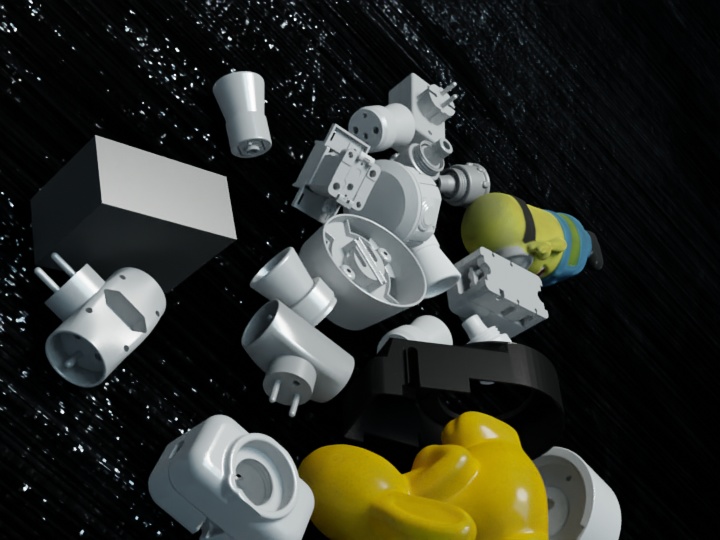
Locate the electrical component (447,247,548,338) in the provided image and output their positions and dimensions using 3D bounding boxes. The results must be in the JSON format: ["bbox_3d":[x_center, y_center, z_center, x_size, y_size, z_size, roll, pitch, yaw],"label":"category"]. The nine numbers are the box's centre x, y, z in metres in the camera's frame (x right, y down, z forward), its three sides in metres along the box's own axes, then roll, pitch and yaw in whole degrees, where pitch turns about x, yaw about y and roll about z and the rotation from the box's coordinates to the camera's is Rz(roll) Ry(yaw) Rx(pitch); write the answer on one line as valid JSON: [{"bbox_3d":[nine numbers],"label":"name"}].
[{"bbox_3d":[0.127,0.025,1.029,0.089,0.056,0.050,25,46,-36],"label":"electrical component"}]

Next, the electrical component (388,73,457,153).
[{"bbox_3d":[0.071,-0.163,1.096,0.047,0.076,0.083,31,42,-30],"label":"electrical component"}]

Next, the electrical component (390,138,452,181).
[{"bbox_3d":[0.063,-0.106,1.053,0.048,0.062,0.048,29,43,-32],"label":"electrical component"}]

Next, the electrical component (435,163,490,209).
[{"bbox_3d":[0.098,-0.086,1.095,0.062,0.048,0.048,0,63,-42],"label":"electrical component"}]

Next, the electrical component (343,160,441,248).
[{"bbox_3d":[0.029,-0.057,0.961,0.051,0.080,0.080,2,61,-55],"label":"electrical component"}]

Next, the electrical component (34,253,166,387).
[{"bbox_3d":[-0.175,0.023,0.691,0.079,0.043,0.077,48,36,-10],"label":"electrical component"}]

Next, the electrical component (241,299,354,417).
[{"bbox_3d":[-0.049,0.073,0.796,0.077,0.043,0.079,39,39,-22],"label":"electrical component"}]

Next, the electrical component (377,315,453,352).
[{"bbox_3d":[0.046,0.066,0.912,0.055,0.045,0.045,-20,79,-53],"label":"electrical component"}]

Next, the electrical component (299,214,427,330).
[{"bbox_3d":[0.000,0.000,0.894,0.099,0.064,0.099,30,43,-32],"label":"electrical component"}]

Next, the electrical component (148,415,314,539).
[{"bbox_3d":[-0.079,0.142,0.693,0.095,0.059,0.053,44,37,-16],"label":"electrical component"}]

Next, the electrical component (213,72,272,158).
[{"bbox_3d":[-0.097,-0.128,0.905,0.044,0.044,0.065,8,61,-46],"label":"electrical component"}]

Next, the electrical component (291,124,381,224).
[{"bbox_3d":[-0.018,-0.080,0.926,0.042,0.064,0.081,29,84,-32],"label":"electrical component"}]

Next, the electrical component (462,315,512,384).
[{"bbox_3d":[0.118,0.071,0.994,0.048,0.048,0.062,-14,66,-53],"label":"electrical component"}]

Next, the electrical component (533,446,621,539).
[{"bbox_3d":[0.163,0.207,0.886,0.060,0.108,0.108,38,39,-33],"label":"electrical component"}]

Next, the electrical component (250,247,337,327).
[{"bbox_3d":[-0.051,0.017,0.838,0.055,0.045,0.045,48,36,-12],"label":"electrical component"}]

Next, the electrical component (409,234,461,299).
[{"bbox_3d":[0.060,-0.012,0.994,0.044,0.044,0.065,-2,59,-50],"label":"electrical component"}]

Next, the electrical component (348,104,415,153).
[{"bbox_3d":[0.021,-0.138,1.045,0.055,0.045,0.045,-17,76,-53],"label":"electrical component"}]
